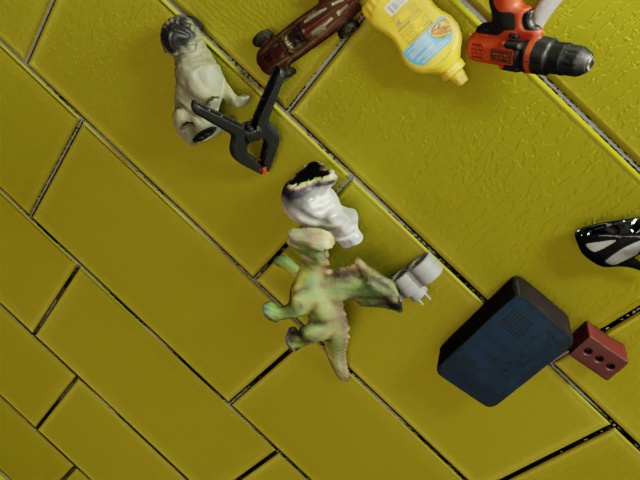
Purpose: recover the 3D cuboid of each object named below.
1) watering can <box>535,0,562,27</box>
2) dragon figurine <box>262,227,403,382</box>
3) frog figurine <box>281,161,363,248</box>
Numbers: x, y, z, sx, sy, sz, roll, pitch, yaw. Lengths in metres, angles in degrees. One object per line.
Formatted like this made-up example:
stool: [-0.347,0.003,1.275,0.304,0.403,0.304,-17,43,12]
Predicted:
watering can: [0.356,-0.420,0.655,0.224,0.106,0.340,1,124,22]
dragon figurine: [0.039,0.128,0.965,0.241,0.125,0.404,-14,124,36]
frog figurine: [0.003,-0.047,0.930,0.138,0.124,0.157,15,132,51]
